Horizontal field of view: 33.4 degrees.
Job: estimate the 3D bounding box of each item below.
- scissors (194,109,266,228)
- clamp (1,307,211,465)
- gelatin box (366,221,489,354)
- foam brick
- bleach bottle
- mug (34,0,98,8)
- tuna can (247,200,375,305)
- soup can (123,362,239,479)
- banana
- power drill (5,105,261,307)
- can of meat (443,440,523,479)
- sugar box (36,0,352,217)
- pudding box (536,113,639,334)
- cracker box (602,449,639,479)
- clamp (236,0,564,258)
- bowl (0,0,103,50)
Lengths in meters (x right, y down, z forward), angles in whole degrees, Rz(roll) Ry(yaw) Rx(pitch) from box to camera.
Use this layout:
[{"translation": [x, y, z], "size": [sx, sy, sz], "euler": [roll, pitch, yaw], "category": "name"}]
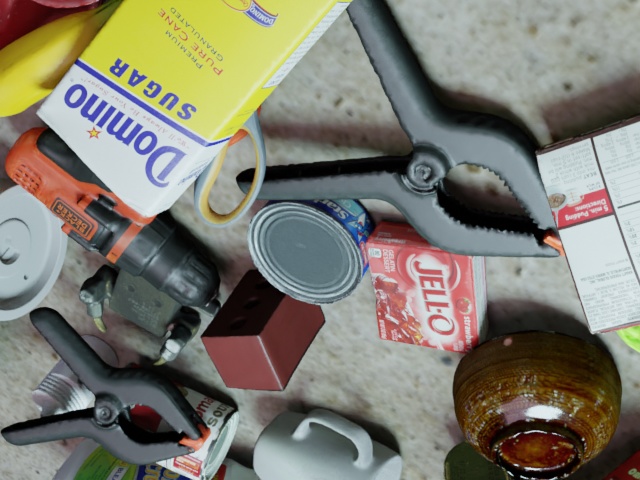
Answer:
[{"translation": [-0.059, -0.106, 0.632], "size": [0.096, 0.016, 0.202], "euler": [14, 109, 7], "category": "scissors"}, {"translation": [-0.175, 0.140, 0.855], "size": [0.171, 0.039, 0.120], "euler": [28, 111, 6], "category": "clamp"}, {"translation": [0.073, 0.032, 0.716], "size": [0.073, 0.030, 0.089], "euler": [8, 129, 23], "category": "gelatin box"}, {"translation": [-0.040, 0.064, 0.772], "size": [0.053, 0.078, 0.051], "euler": [-3, 125, 31], "category": "foam brick"}, {"translation": [-0.117, 0.226, 0.945], "size": [0.251, 0.102, 0.068], "euler": [-4, 118, 24], "category": "bleach bottle"}, {"translation": [-0.127, -0.191, 0.601], "size": [0.117, 0.081, 0.093], "euler": [-31, 106, 18], "category": "mug"}, {"translation": [-0.005, 0.001, 0.732], "size": [0.086, 0.033, 0.086], "euler": [15, 132, 18], "category": "tuna can"}, {"translation": [-0.128, 0.154, 0.901], "size": [0.102, 0.068, 0.069], "euler": [23, 133, 10], "category": "soup can"}, {"translation": [-0.185, -0.106, 0.686], "size": [0.198, 0.069, 0.037], "euler": [-12, 101, 53], "category": "banana"}, {"translation": [-0.117, -0.048, 0.738], "size": [0.184, 0.057, 0.188], "euler": [37, 134, -7], "category": "power drill"}, {"translation": [0.130, 0.201, 0.774], "size": [0.057, 0.102, 0.084], "euler": [-24, 111, 15], "category": "can of meat"}, {"translation": [-0.072, -0.105, 0.603], "size": [0.093, 0.048, 0.176], "euler": [44, 108, 3], "category": "sugar box"}, {"translation": [0.178, -0.012, 0.588], "size": [0.090, 0.039, 0.113], "euler": [-18, 91, 37], "category": "pudding box"}, {"translation": [0.215, 0.248, 0.708], "size": [0.213, 0.072, 0.164], "euler": [-41, 105, 1], "category": "cracker box"}, {"translation": [0.064, -0.057, 0.641], "size": [0.210, 0.036, 0.165], "euler": [24, 124, 4], "category": "clamp"}, {"translation": [-0.222, -0.182, 0.689], "size": [0.162, 0.055, 0.162], "euler": [15, 131, 18], "category": "bowl"}]
